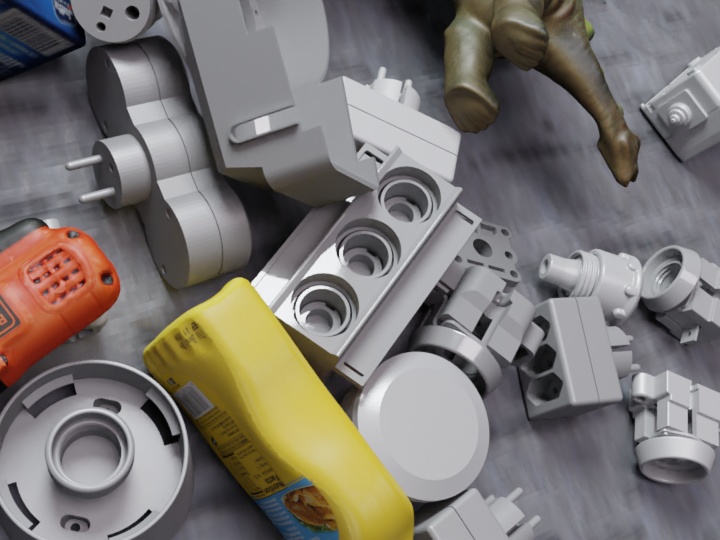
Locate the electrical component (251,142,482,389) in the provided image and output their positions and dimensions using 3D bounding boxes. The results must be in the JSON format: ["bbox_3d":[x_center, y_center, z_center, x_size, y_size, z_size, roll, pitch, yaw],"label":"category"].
[{"bbox_3d":[0.000,0.000,0.592,0.079,0.063,0.121,34,65,6],"label":"electrical component"}]

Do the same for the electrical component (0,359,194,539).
[{"bbox_3d":[-0.128,0.094,0.518,0.099,0.064,0.099,5,66,-11],"label":"electrical component"}]

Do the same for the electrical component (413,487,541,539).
[{"bbox_3d":[0.070,0.150,0.593,0.077,0.047,0.065,-32,88,-32],"label":"electrical component"}]

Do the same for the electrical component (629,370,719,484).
[{"bbox_3d":[0.199,0.101,0.678,0.066,0.048,0.055,23,55,-19],"label":"electrical component"}]

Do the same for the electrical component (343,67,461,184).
[{"bbox_3d":[0.016,-0.090,0.654,0.083,0.047,0.075,23,59,-18],"label":"electrical component"}]

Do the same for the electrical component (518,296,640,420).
[{"bbox_3d":[0.141,0.054,0.665,0.077,0.047,0.065,-2,72,-27],"label":"electrical component"}]

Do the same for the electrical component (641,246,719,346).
[{"bbox_3d":[0.220,0.015,0.721,0.055,0.048,0.066,34,60,-21],"label":"electrical component"}]

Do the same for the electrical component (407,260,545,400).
[{"bbox_3d":[0.062,0.039,0.625,0.078,0.058,0.057,38,57,-8],"label":"electrical component"}]

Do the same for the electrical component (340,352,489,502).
[{"bbox_3d":[0.026,0.089,0.591,0.080,0.051,0.080,9,68,-24],"label":"electrical component"}]

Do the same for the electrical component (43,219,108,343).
[{"bbox_3d":[-0.150,0.004,0.543,0.035,0.035,0.061,-11,74,-30],"label":"electrical component"}]

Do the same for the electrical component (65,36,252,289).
[{"bbox_3d":[-0.118,-0.054,0.570,0.074,0.052,0.138,-19,81,-31],"label":"electrical component"}]

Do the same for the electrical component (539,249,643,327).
[{"bbox_3d":[0.146,0.007,0.687,0.062,0.048,0.048,18,64,-13],"label":"electrical component"}]

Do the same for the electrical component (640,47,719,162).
[{"bbox_3d":[0.257,-0.122,0.780,0.096,0.062,0.061,-38,91,-32],"label":"electrical component"}]

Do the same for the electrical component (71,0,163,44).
[{"bbox_3d":[-0.124,-0.146,0.565,0.045,0.045,0.055,34,21,-12],"label":"electrical component"}]
